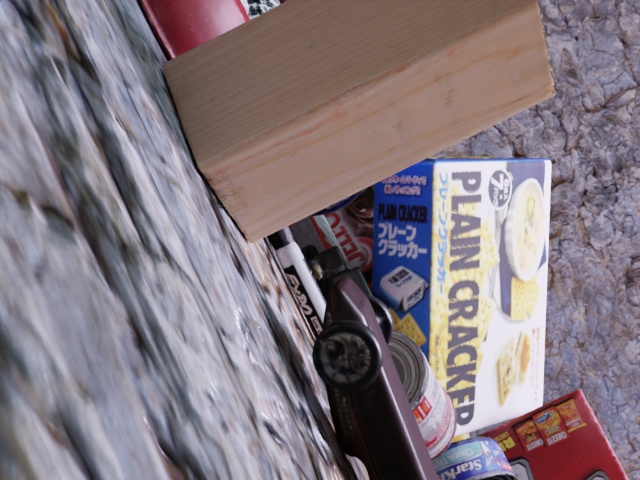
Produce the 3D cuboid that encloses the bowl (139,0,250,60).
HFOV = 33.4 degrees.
[{"bbox_3d":[-0.086,-0.165,0.753,0.162,0.055,0.162,63,4,-9],"label":"bowl"}]

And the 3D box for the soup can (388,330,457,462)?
[{"bbox_3d":[0.051,0.109,0.728,0.068,0.068,0.102,67,5,32],"label":"soup can"}]

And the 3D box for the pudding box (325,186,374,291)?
[{"bbox_3d":[0.030,0.003,0.963,0.113,0.090,0.039,-112,175,-50],"label":"pudding box"}]

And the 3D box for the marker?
[{"bbox_3d":[-0.010,0.033,0.747,0.020,0.020,0.121,-53,118,-85],"label":"marker"}]

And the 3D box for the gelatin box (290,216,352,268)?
[{"bbox_3d":[-0.006,0.001,0.891,0.089,0.030,0.073,63,8,24],"label":"gelatin box"}]

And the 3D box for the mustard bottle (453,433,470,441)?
[{"bbox_3d":[0.134,0.225,1.069,0.191,0.058,0.096,-106,178,-50],"label":"mustard bottle"}]

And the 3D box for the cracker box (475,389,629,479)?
[{"bbox_3d":[0.179,0.249,0.827,0.214,0.164,0.072,66,7,24],"label":"cracker box"}]

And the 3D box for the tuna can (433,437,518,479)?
[{"bbox_3d":[0.100,0.181,0.785,0.034,0.086,0.086,65,4,33],"label":"tuna can"}]

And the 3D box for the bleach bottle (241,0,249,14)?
[{"bbox_3d":[-0.102,-0.271,0.896,0.068,0.102,0.251,109,-34,-48],"label":"bleach bottle"}]

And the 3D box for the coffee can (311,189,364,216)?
[{"bbox_3d":[-0.012,-0.071,0.780,0.103,0.103,0.140,65,4,3],"label":"coffee can"}]

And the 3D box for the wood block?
[{"bbox_3d":[0.023,-0.095,0.639,0.091,0.206,0.090,66,4,36],"label":"wood block"}]

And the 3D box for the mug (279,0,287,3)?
[{"bbox_3d":[-0.067,-0.228,1.189,0.117,0.081,0.093,62,0,15],"label":"mug"}]
